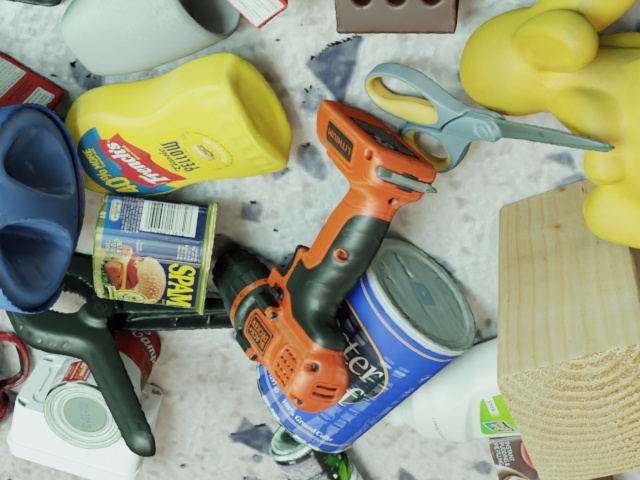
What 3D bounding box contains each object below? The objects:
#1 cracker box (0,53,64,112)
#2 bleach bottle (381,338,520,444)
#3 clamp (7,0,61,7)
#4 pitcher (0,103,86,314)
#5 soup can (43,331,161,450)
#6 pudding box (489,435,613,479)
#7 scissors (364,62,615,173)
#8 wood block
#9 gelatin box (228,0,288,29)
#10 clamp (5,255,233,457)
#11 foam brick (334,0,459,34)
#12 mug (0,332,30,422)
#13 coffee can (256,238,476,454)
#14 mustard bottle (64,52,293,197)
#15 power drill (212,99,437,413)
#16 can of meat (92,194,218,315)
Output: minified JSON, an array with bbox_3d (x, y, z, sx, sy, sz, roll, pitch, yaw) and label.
[{"bbox_3d":[-0.320,-0.090,0.781,0.213,0.072,0.164,31,121,-9],"label":"cracker box"},{"bbox_3d":[0.163,0.106,0.820,0.251,0.068,0.102,-13,130,19],"label":"bleach bottle"},{"bbox_3d":[-0.264,-0.180,0.720,0.171,0.120,0.039,47,153,-2],"label":"clamp"},{"bbox_3d":[-0.290,-0.028,0.694,0.243,0.145,0.149,1,104,14],"label":"pitcher"},{"bbox_3d":[-0.174,0.110,0.861,0.068,0.102,0.068,4,122,7],"label":"soup can"},{"bbox_3d":[0.195,0.191,0.882,0.090,0.039,0.113,-11,119,16],"label":"pudding box"},{"bbox_3d":[0.107,-0.062,0.690,0.202,0.016,0.096,30,155,38],"label":"scissors"},{"bbox_3d":[0.172,0.051,0.702,0.090,0.206,0.091,-18,117,19],"label":"wood block"},{"bbox_3d":[-0.058,-0.186,0.662,0.030,0.073,0.089,-31,131,26],"label":"gelatin box"},{"bbox_3d":[-0.161,0.060,0.832,0.210,0.164,0.036,31,136,17],"label":"clamp"},{"bbox_3d":[0.051,-0.164,0.682,0.078,0.051,0.053,1,122,9],"label":"foam brick"},{"bbox_3d":[-0.305,0.112,0.901,0.117,0.093,0.081,-14,117,-18],"label":"mug"},{"bbox_3d":[0.033,0.081,0.806,0.102,0.102,0.140,37,120,-13],"label":"coffee can"},{"bbox_3d":[-0.123,-0.072,0.755,0.192,0.058,0.096,-9,145,26],"label":"mustard bottle"},{"bbox_3d":[-0.005,0.001,0.751,0.057,0.185,0.188,13,111,-34],"label":"power drill"},{"bbox_3d":[-0.122,0.010,0.793,0.084,0.057,0.102,8,150,-6],"label":"can of meat"}]
